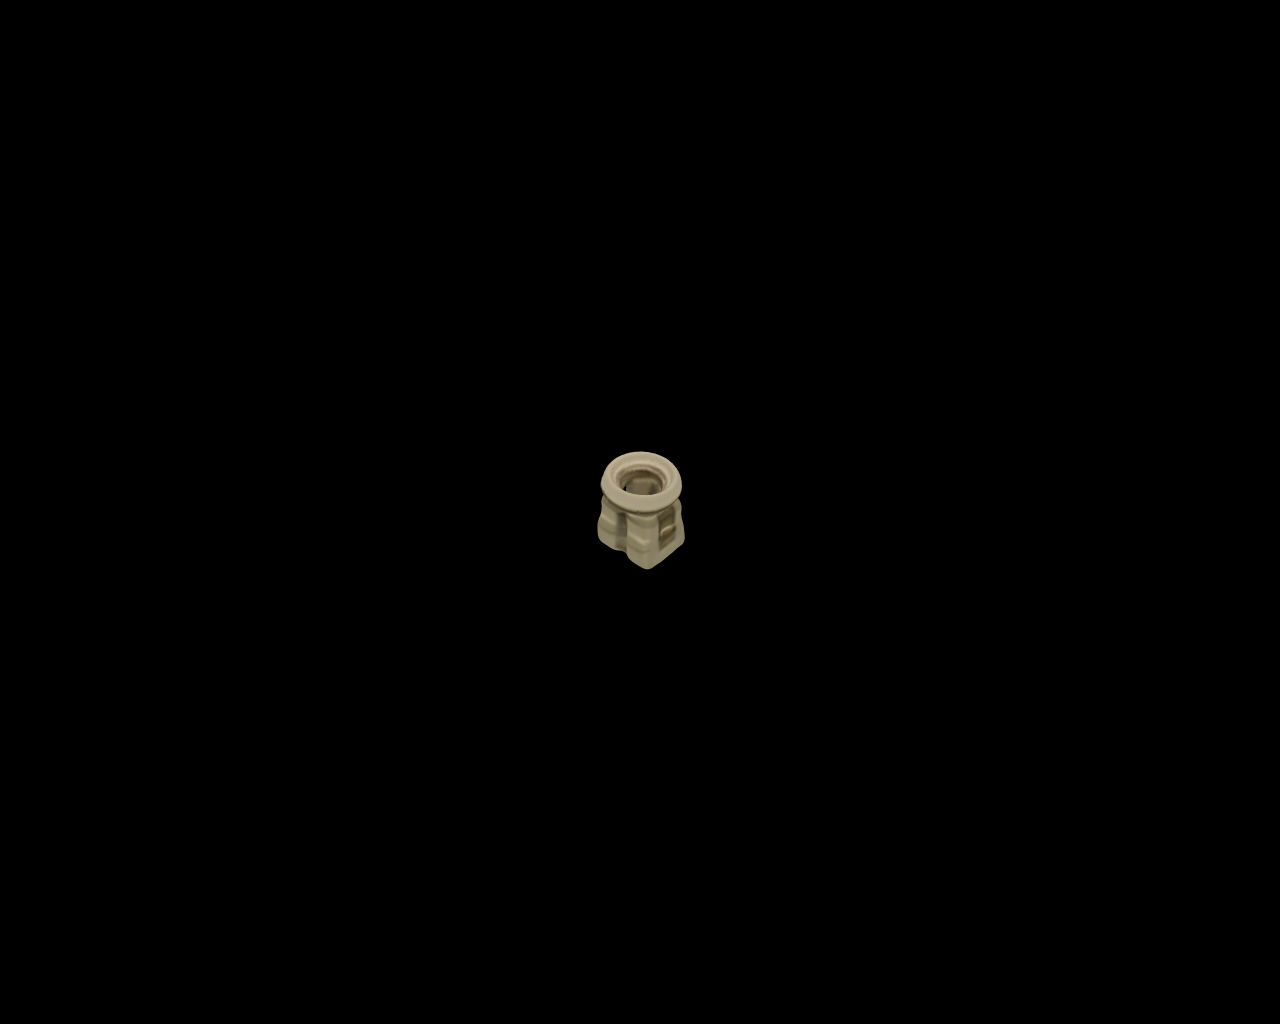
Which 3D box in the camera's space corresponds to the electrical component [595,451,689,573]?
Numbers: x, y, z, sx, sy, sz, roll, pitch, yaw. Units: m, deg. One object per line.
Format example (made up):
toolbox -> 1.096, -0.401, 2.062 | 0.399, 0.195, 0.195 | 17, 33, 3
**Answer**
electrical component -> 0.001, -0.003, 0.650 | 0.066, 0.055, 0.048 | 31, 51, 30
